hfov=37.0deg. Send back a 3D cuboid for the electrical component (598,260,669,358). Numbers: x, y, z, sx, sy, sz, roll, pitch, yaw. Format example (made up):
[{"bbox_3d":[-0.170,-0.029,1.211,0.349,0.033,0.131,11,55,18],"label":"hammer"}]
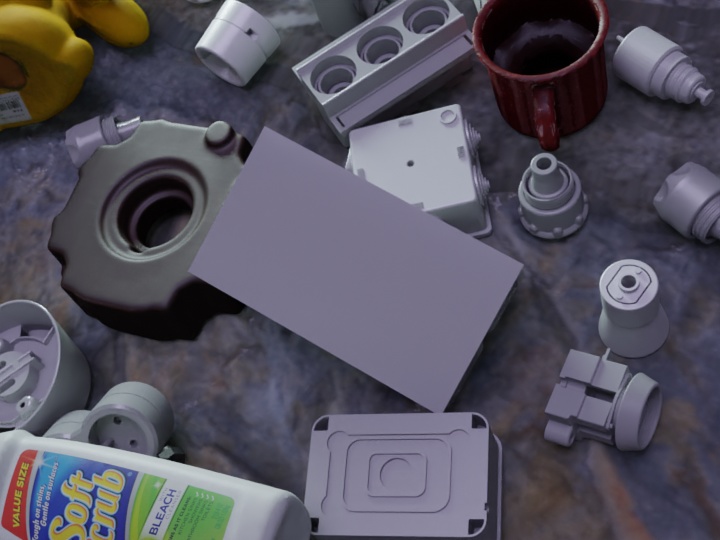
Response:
[{"bbox_3d":[0.169,0.022,0.669,0.044,0.065,0.044,-7,60,13],"label":"electrical component"}]

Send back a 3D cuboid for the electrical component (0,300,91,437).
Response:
[{"bbox_3d":[-0.244,0.078,0.767,0.099,0.064,0.099,-7,60,13],"label":"electrical component"}]

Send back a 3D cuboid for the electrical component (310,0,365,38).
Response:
[{"bbox_3d":[-0.022,-0.228,0.857,0.043,0.081,0.043,-7,60,13],"label":"electrical component"}]

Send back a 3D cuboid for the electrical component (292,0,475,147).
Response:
[{"bbox_3d":[0.022,-0.151,0.811,0.121,0.063,0.078,-33,58,-2],"label":"electrical component"}]

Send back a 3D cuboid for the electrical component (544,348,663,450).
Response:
[{"bbox_3d":[0.150,0.082,0.655,0.055,0.048,0.066,14,67,32],"label":"electrical component"}]

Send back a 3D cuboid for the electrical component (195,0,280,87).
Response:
[{"bbox_3d":[-0.100,-0.182,0.872,0.055,0.055,0.047,28,77,28],"label":"electrical component"}]

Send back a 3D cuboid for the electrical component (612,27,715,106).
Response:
[{"bbox_3d":[0.215,-0.140,0.759,0.040,0.040,0.078,-43,59,-9],"label":"electrical component"}]

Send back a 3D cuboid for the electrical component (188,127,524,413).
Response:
[{"bbox_3d":[0.000,0.000,0.699,0.186,0.060,0.105,29,93,11],"label":"electrical component"}]

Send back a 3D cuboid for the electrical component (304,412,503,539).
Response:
[{"bbox_3d":[0.028,0.133,0.657,0.113,0.057,0.078,-3,61,15],"label":"electrical component"}]

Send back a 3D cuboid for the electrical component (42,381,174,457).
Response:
[{"bbox_3d":[-0.186,0.119,0.729,0.138,0.073,0.052,-30,101,15],"label":"electrical component"}]

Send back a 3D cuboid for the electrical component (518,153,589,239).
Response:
[{"bbox_3d":[0.128,-0.054,0.726,0.048,0.062,0.048,-8,58,13],"label":"electrical component"}]

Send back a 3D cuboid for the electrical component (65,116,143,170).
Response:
[{"bbox_3d":[-0.202,-0.104,0.866,0.062,0.043,0.043,-22,58,2],"label":"electrical component"}]

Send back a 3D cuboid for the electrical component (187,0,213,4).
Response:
[{"bbox_3d":[-0.142,-0.264,0.925,0.048,0.062,0.048,-7,60,13],"label":"electrical component"}]

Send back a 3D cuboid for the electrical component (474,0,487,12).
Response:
[{"bbox_3d":[0.136,-0.216,0.817,0.096,0.061,0.061,-13,59,1],"label":"electrical component"}]

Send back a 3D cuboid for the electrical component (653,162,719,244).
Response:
[{"bbox_3d":[0.226,-0.037,0.698,0.043,0.043,0.062,-41,60,-7],"label":"electrical component"}]

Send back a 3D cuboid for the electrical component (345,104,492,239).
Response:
[{"bbox_3d":[0.041,-0.064,0.765,0.100,0.048,0.099,-13,60,11],"label":"electrical component"}]
